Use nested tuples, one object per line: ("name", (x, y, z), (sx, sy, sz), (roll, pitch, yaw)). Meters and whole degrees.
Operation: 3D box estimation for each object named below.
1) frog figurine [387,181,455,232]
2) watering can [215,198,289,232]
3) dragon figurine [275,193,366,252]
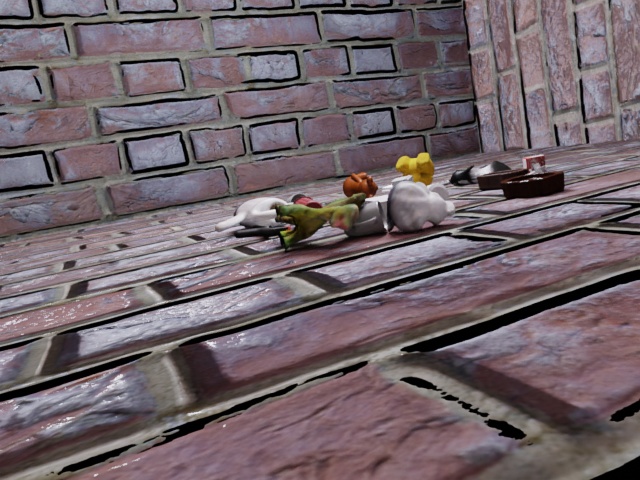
("frog figurine", (0.249, -0.080, 1.271), (0.159, 0.120, 0.140), (4, 46, 23))
("watering can", (-0.230, -0.085, 1.767), (0.350, 0.103, 0.224), (-15, 10, -32))
("dragon figurine", (0.004, -0.067, 1.325), (0.243, 0.121, 0.413), (-15, 12, -5))
